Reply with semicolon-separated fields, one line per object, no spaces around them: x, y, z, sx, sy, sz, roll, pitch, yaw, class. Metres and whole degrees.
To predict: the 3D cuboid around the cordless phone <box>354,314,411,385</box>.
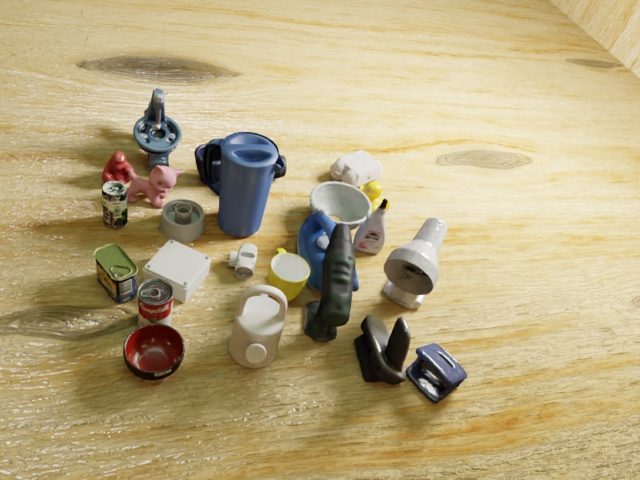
0.143;0.197;1.174;0.094;0.185;0.147;-3;46;-20;cordless phone

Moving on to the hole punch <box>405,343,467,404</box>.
0.250;0.267;1.206;0.101;0.091;0.108;-24;57;-35;hole punch

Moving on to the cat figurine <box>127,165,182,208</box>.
-0.407;-0.145;1.398;0.128;0.118;0.067;9;43;-8;cat figurine

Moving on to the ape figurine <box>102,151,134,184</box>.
-0.501;-0.179;1.422;0.078;0.092;0.076;-3;47;-20;ape figurine

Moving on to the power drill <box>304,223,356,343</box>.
0.023;0.107;1.212;0.076;0.208;0.229;9;44;-8;power drill

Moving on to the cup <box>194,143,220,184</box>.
-0.277;-0.198;1.511;0.118;0.095;0.091;-25;57;-36;cup

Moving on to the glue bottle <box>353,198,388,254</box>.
0.137;-0.038;1.422;0.078;0.173;0.037;8;44;-9;glue bottle

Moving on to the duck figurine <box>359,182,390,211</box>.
0.147;-0.119;1.572;0.104;0.086;0.077;15;43;-3;duck figurine

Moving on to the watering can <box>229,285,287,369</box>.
-0.116;0.164;1.119;0.101;0.194;0.172;-6;48;-23;watering can

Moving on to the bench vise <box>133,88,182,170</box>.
-0.436;-0.314;1.488;0.122;0.220;0.207;-18;53;-32;bench vise

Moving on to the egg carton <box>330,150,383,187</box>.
0.107;-0.200;1.654;0.151;0.069;0.107;-27;58;-37;egg carton

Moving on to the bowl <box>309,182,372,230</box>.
0.047;-0.075;1.503;0.167;0.075;0.167;9;44;-9;bowl

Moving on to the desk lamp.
0.219;0.060;1.318;0.117;0.213;0.203;27;44;11;desk lamp

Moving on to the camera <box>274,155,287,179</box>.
-0.157;-0.197;1.544;0.137;0.101;0.143;-3;46;-20;camera

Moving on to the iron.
0.013;0.005;1.362;0.119;0.141;0.257;-6;48;-23;iron
